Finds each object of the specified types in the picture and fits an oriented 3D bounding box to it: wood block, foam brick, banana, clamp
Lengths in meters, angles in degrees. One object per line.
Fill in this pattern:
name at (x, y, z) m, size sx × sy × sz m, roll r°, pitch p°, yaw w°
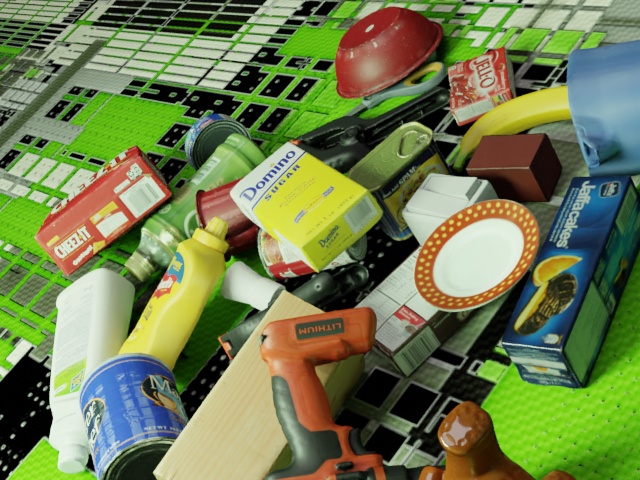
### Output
wood block at (-0.050, 0.163, 0.980) m, size 0.091 × 0.090 × 0.206 m, roll 27°, pitch 65°, yaw 18°
foam brick at (0.201, -0.074, 1.102) m, size 0.078 × 0.053 × 0.051 m, roll 3°, pitch 50°, yaw 40°
banana at (0.234, -0.130, 1.157) m, size 0.198 × 0.037 × 0.069 m, roll -22°, pitch 56°, yaw 20°
clamp at (-0.027, 0.072, 1.114) m, size 0.172 × 0.120 × 0.039 m, roll -30°, pitch 77°, yaw 28°
clamp at (0.045, -0.110, 1.280) m, size 0.210 × 0.036 × 0.164 m, roll -8°, pitch 41°, yaw 33°

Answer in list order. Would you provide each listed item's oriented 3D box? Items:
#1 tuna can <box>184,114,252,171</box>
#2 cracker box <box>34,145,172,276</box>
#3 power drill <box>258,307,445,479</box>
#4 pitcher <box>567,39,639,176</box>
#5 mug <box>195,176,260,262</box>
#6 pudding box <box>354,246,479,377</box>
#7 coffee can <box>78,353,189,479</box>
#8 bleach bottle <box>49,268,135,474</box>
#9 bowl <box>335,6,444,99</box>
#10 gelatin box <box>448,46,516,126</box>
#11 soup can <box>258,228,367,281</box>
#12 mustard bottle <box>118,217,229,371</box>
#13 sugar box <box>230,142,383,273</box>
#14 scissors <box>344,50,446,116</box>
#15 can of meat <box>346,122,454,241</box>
tuna can at (-0.133, -0.121, 1.397) m, size 0.086 × 0.086 × 0.034 m, roll -41°, pitch 34°, yaw -7°
cracker box at (-0.279, -0.045, 1.379) m, size 0.164 × 0.072 × 0.214 m, roll -39°, pitch 14°, yaw -3°
power drill at (0.027, 0.153, 0.899) m, size 0.184 × 0.057 × 0.187 m, roll -7°, pitch 63°, yaw -5°
pitcher at (0.362, -0.141, 0.992) m, size 0.243 × 0.144 × 0.149 m, roll -9°, pitch 75°, yaw 27°
mug at (-0.091, -0.025, 1.248) m, size 0.081 × 0.093 × 0.117 m, roll -21°, pitch 23°, yaw 12°
pudding box at (0.092, 0.067, 1.043) m, size 0.113 × 0.039 × 0.090 m, roll -41°, pitch 37°, yaw -11°
coffee can at (-0.180, 0.194, 1.065) m, size 0.103 × 0.102 × 0.140 m, roll -35°, pitch 36°, yaw 1°
bleach bottle at (-0.270, 0.154, 1.217) m, size 0.103 × 0.068 × 0.251 m, roll -34°, pitch 37°, yaw 30°
bowl at (0.077, -0.254, 1.383) m, size 0.162 × 0.055 × 0.162 m, roll -28°, pitch 28°, yaw 16°
gelatin box at (0.190, -0.182, 1.252) m, size 0.073 × 0.030 × 0.089 m, roll -19°, pitch 40°, yaw 22°
soup can at (-0.008, 0.001, 1.172) m, size 0.102 × 0.068 × 0.068 m, roll -15°, pitch 41°, yaw 26°
mustard bottle at (-0.153, 0.062, 1.178) m, size 0.191 × 0.058 × 0.096 m, roll -62°, pitch 18°, yaw -4°
sugar box at (-0.019, -0.040, 1.129) m, size 0.093 × 0.048 × 0.176 m, roll -41°, pitch 38°, yaw -10°
scissors at (0.080, -0.176, 1.345) m, size 0.201 × 0.016 × 0.096 m, roll -42°, pitch 35°, yaw -9°
can of meat at (0.092, -0.062, 1.149) m, size 0.102 × 0.084 × 0.058 m, roll -41°, pitch 36°, yaw -8°
